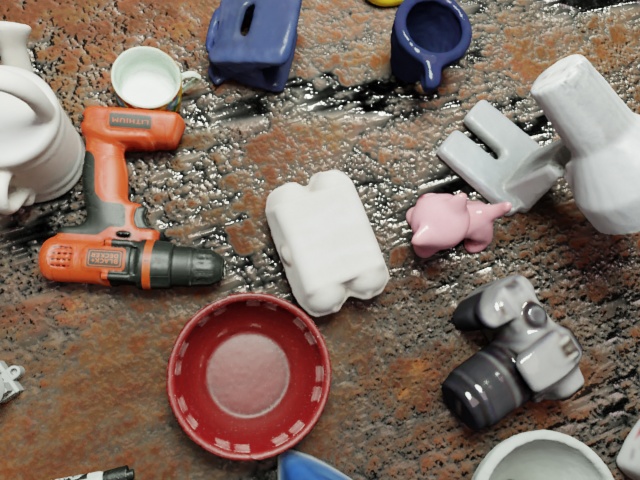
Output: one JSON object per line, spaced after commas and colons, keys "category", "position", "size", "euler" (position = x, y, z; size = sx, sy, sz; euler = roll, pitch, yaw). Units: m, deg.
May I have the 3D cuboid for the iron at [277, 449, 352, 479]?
{"category": "iron", "position": [0.044, 0.308, 0.522], "size": [0.119, 0.141, 0.258], "euler": [-35, 86, -16]}

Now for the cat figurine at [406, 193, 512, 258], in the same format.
{"category": "cat figurine", "position": [0.147, -0.022, 0.628], "size": [0.128, 0.117, 0.067], "euler": [-9, 79, -12]}

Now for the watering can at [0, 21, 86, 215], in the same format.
{"category": "watering can", "position": [-0.291, -0.116, 0.527], "size": [0.101, 0.194, 0.173], "euler": [-22, 82, -14]}

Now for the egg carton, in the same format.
{"category": "egg carton", "position": [0.006, 0.002, 0.621], "size": [0.107, 0.069, 0.150], "euler": [-20, 82, -14]}

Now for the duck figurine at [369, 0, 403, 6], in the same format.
{"category": "duck figurine", "position": [0.098, -0.347, 0.709], "size": [0.105, 0.086, 0.077], "euler": [-35, 85, -16]}

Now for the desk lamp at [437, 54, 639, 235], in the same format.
{"category": "desk lamp", "position": [0.260, -0.094, 0.616], "size": [0.203, 0.213, 0.118], "euler": [40, 74, 0]}

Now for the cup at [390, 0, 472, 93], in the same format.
{"category": "cup", "position": [0.121, -0.217, 0.679], "size": [0.092, 0.095, 0.118], "euler": [3, 77, -10]}

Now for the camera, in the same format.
{"category": "camera", "position": [0.195, 0.127, 0.612], "size": [0.137, 0.100, 0.143], "euler": [-30, 84, -15]}

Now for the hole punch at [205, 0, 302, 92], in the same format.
{"category": "hole punch", "position": [-0.075, -0.235, 0.649], "size": [0.101, 0.091, 0.109], "euler": [12, 75, -8]}

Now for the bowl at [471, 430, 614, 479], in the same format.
{"category": "bowl", "position": [0.220, 0.281, 0.596], "size": [0.167, 0.074, 0.167], "euler": [2, 77, -10]}

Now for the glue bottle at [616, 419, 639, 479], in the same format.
{"category": "glue bottle", "position": [0.385, 0.224, 0.589], "size": [0.037, 0.173, 0.078], "euler": [37, 74, 0]}
